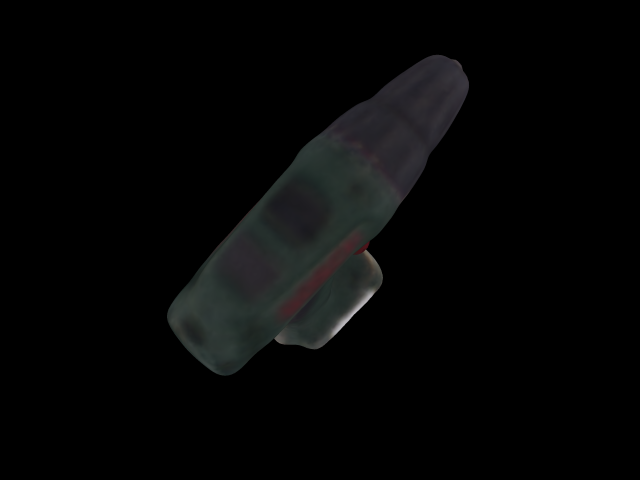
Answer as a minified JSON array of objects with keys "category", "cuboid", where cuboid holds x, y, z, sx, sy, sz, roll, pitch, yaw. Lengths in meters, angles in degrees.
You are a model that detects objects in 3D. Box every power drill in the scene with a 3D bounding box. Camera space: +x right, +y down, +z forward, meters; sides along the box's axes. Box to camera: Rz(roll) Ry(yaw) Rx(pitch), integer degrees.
[{"category":"power drill","cuboid":[0.004,0.001,0.400,0.075,0.208,0.230,41,75,14]}]
